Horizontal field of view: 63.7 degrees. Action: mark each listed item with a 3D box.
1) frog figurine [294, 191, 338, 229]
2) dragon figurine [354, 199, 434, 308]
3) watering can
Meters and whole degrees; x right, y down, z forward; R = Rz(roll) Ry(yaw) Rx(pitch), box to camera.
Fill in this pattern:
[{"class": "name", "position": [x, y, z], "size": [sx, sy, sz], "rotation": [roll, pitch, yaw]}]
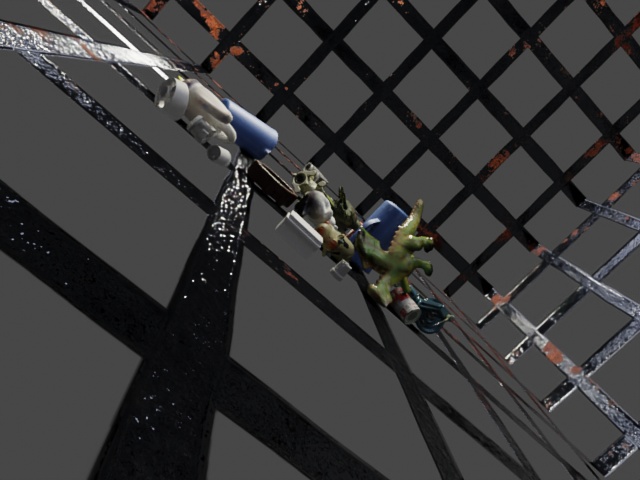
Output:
[{"class": "frog figurine", "position": [0.005, -0.084, 1.678], "size": [0.158, 0.123, 0.138], "rotation": [28, -5, -23]}, {"class": "dragon figurine", "position": [0.221, 0.022, 1.598], "size": [0.241, 0.120, 0.419], "rotation": [19, 59, -24]}, {"class": "watering can", "position": [-0.325, -0.374, 1.484], "size": [0.223, 0.104, 0.347], "rotation": [44, -8, -7]}]
